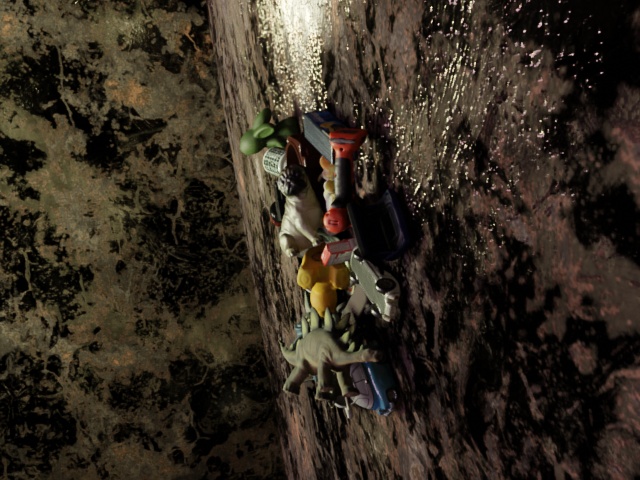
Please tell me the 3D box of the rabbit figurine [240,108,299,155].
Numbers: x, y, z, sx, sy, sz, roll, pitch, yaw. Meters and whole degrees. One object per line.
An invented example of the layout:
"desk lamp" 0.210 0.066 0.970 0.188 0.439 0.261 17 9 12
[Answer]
"rabbit figurine" -0.147 -0.291 1.555 0.159 0.170 0.121 99 155 -55

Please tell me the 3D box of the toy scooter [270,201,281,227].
"toy scooter" -0.090 -0.101 1.610 0.135 0.075 0.184 78 -151 -59

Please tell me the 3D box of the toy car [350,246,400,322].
"toy car" 0.111 0.082 1.085 0.202 0.056 0.073 -123 32 -53

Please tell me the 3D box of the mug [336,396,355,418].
"mug" 0.071 0.430 1.470 0.107 0.081 0.109 85 164 -69

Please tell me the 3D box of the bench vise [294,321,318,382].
"bench vise" -0.021 0.379 1.689 0.241 0.129 0.223 -124 27 -71

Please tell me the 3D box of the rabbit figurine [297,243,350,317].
"rabbit figurine" 0.001 0.102 1.303 0.162 0.122 0.173 -115 16 -59

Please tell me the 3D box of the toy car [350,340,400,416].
"toy car" 0.105 0.311 1.186 0.109 0.103 0.162 103 154 -61

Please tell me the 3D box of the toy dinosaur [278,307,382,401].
"toy dinosaur" -0.004 0.257 1.215 0.471 0.105 0.198 -25 46 55

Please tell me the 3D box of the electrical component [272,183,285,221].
"electrical component" -0.066 -0.103 1.500 0.058 0.115 0.134 168 90 -80

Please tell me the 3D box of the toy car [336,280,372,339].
"toy car" 0.089 0.153 1.222 0.089 0.053 0.202 60 155 26

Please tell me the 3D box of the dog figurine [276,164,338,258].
"dog figurine" -0.062 -0.067 1.255 0.190 0.172 0.121 61 -150 -2

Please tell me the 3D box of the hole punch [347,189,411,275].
"hole punch" 0.114 -0.021 0.970 0.115 0.092 0.142 35 -146 -69

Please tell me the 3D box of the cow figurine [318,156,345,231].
"cow figurine" 0.039 -0.107 1.201 0.098 0.068 0.167 110 147 -76

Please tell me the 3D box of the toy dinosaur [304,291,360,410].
"toy dinosaur" 0.034 0.285 1.433 0.405 0.131 0.192 -123 26 -70

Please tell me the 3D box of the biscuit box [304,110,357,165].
"biscuit box" 0.019 -0.231 1.185 0.203 0.059 0.062 -124 26 -56

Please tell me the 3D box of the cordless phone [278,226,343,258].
"cordless phone" -0.003 -0.003 1.399 0.184 0.089 0.146 10 156 36

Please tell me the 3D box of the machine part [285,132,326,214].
"machine part" -0.025 -0.164 1.357 0.202 0.087 0.200 -137 38 -64
